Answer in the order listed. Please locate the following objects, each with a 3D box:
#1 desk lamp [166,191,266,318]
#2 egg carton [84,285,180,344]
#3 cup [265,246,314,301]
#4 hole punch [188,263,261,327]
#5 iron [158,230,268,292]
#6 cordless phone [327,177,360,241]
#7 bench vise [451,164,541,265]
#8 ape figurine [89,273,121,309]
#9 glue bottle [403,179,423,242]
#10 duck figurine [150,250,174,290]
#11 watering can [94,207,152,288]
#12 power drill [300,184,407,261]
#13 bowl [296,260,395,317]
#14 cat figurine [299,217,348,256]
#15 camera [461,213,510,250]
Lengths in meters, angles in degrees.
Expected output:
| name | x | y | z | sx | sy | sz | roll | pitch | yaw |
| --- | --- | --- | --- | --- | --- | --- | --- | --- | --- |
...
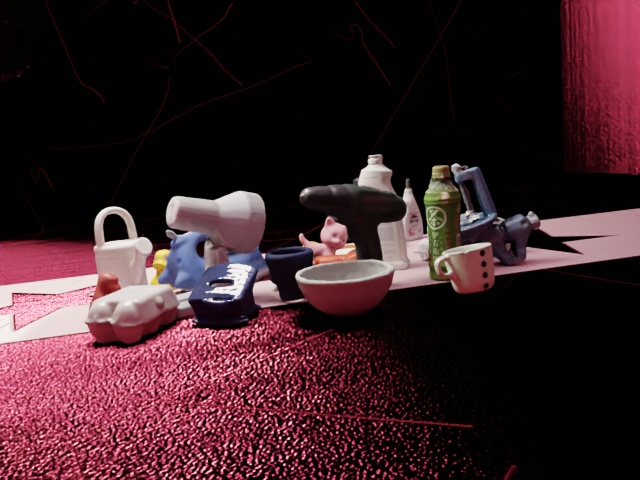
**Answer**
| name | x | y | z | sx | sy | sz | roll | pitch | yaw |
| --- | --- | --- | --- | --- | --- | --- | --- | --- | --- |
| desk lamp | -0.201 | 0.017 | 1.079 | 0.204 | 0.213 | 0.117 | -11 | 11 | -35 |
| egg carton | -0.306 | 0.120 | 0.950 | 0.107 | 0.069 | 0.150 | -3 | 9 | 17 |
| cup | -0.061 | 0.064 | 1.083 | 0.092 | 0.095 | 0.117 | -10 | 10 | -29 |
| hole punch | -0.161 | 0.092 | 0.978 | 0.108 | 0.091 | 0.101 | -2 | 9 | 18 |
| iron | -0.217 | 0.031 | 1.237 | 0.259 | 0.141 | 0.118 | -13 | 12 | -41 |
| cordless phone | 0.093 | -0.090 | 1.691 | 0.147 | 0.185 | 0.094 | -3 | 9 | 13 |
| bench vise | 0.347 | -0.056 | 1.209 | 0.208 | 0.220 | 0.121 | -7 | 9 | -14 |
| ape figurine | -0.375 | 0.104 | 1.022 | 0.076 | 0.092 | 0.078 | -4 | 9 | 10 |
| glue bottle | 0.251 | -0.086 | 1.607 | 0.078 | 0.173 | 0.037 | -13 | 12 | -40 |
| duck figurine | -0.342 | 0.064 | 1.281 | 0.077 | 0.086 | 0.105 | -4 | 9 | 10 |
| watering can | -0.418 | 0.026 | 1.212 | 0.172 | 0.194 | 0.101 | -3 | 9 | 16 |
| power drill | 0.070 | -0.007 | 1.093 | 0.230 | 0.208 | 0.075 | -11 | 11 | -33 |
| bowl | 0.044 | 0.085 | 0.956 | 0.167 | 0.075 | 0.167 | -5 | 9 | 1 |
| cat figurine | 0.012 | 0.005 | 1.347 | 0.128 | 0.118 | 0.067 | -6 | 9 | -3 |
| camera | 0.358 | -0.016 | 1.336 | 0.143 | 0.101 | 0.136 | -8 | 9 | -18 |
